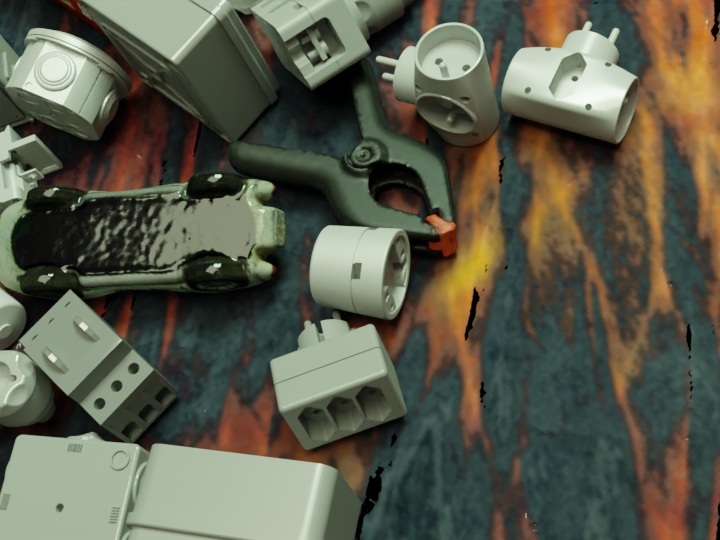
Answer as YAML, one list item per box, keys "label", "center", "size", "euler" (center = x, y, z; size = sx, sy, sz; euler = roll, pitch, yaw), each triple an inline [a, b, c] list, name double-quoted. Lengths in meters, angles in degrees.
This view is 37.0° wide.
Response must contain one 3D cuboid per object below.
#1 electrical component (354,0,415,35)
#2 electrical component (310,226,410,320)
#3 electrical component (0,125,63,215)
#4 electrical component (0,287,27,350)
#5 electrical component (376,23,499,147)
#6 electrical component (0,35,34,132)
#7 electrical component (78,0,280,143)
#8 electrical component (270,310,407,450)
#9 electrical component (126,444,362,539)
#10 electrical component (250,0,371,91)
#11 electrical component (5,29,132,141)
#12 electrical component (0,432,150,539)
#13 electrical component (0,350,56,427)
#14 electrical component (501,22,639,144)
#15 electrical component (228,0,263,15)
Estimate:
- label: "electrical component"
  center: [0.019, -0.199, 0.763]
  size: [0.062, 0.043, 0.043]
  euler: [-33, 61, -5]
- label: "electrical component"
  center: [0.000, 0.000, 0.654]
  size: [0.047, 0.055, 0.055]
  euler: [7, 67, 19]
- label: "electrical component"
  center: [-0.257, -0.060, 0.769]
  size: [0.081, 0.042, 0.063]
  euler: [-20, 64, 5]
- label: "electrical component"
  center: [-0.261, 0.023, 0.729]
  size: [0.078, 0.040, 0.040]
  euler: [34, 77, 27]
- label: "electrical component"
  center: [0.047, -0.122, 0.698]
  size: [0.079, 0.077, 0.044]
  euler: [18, 71, 22]
- label: "electrical component"
  center: [-0.290, -0.140, 0.806]
  size: [0.096, 0.061, 0.061]
  euler: [-18, 61, 6]
- label: "electrical component"
  center: [-0.123, -0.155, 0.742]
  size: [0.109, 0.108, 0.056]
  euler: [36, 80, 27]
- label: "electrical component"
  center: [-0.016, 0.056, 0.645]
  size: [0.066, 0.047, 0.076]
  euler: [-20, 47, 5]
- label: "electrical component"
  center: [-0.063, 0.141, 0.596]
  size: [0.113, 0.078, 0.057]
  euler: [4, 63, 17]
- label: "electrical component"
  center: [-0.031, -0.166, 0.735]
  size: [0.056, 0.050, 0.089]
  euler: [-33, 27, -3]
- label: "electrical component"
  center: [-0.209, -0.133, 0.771]
  size: [0.080, 0.080, 0.051]
  euler: [18, 76, 22]
- label: "electrical component"
  center: [-0.168, 0.146, 0.638]
  size: [0.100, 0.048, 0.099]
  euler: [2, 65, 16]
- label: "electrical component"
  center: [-0.214, 0.078, 0.676]
  size: [0.043, 0.062, 0.043]
  euler: [-6, 63, 12]
- label: "electrical component"
  center: [0.142, -0.127, 0.694]
  size: [0.077, 0.043, 0.079]
  euler: [20, 71, 23]
- label: "electrical component"
  center: [-0.090, -0.222, 0.792]
  size: [0.043, 0.062, 0.043]
  euler: [-6, 63, 12]
